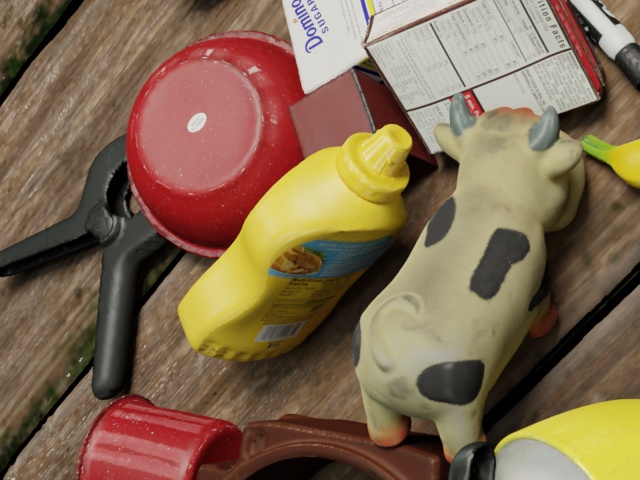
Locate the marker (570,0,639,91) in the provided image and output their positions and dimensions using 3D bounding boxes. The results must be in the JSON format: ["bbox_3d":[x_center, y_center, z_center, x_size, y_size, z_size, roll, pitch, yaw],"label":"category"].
[{"bbox_3d":[0.157,-0.131,0.618,0.020,0.020,0.121,-43,62,20],"label":"marker"}]

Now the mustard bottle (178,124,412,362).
[{"bbox_3d":[-0.004,0.000,0.623,0.192,0.096,0.058,-50,54,42],"label":"mustard bottle"}]

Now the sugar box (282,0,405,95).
[{"bbox_3d":[0.056,-0.165,0.665,0.177,0.048,0.093,-27,68,39],"label":"sugar box"}]

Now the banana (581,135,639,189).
[{"bbox_3d":[0.229,-0.078,0.551,0.198,0.037,0.070,-33,67,25],"label":"banana"}]

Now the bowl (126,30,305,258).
[{"bbox_3d":[-0.071,-0.071,0.717,0.162,0.055,0.162,-3,81,19],"label":"bowl"}]

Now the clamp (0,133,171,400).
[{"bbox_3d":[-0.148,0.001,0.789,0.210,0.036,0.165,-49,63,14],"label":"clamp"}]

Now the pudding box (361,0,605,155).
[{"bbox_3d":[0.094,-0.106,0.613,0.114,0.090,0.039,-18,32,29],"label":"pudding box"}]

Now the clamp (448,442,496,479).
[{"bbox_3d":[0.079,0.196,0.501,0.120,0.039,0.171,34,107,46],"label":"clamp"}]

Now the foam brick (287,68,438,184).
[{"bbox_3d":[0.027,-0.063,0.659,0.053,0.078,0.051,-28,67,25],"label":"foam brick"}]

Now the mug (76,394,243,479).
[{"bbox_3d":[-0.100,0.165,0.700,0.082,0.093,0.117,5,86,29],"label":"mug"}]
